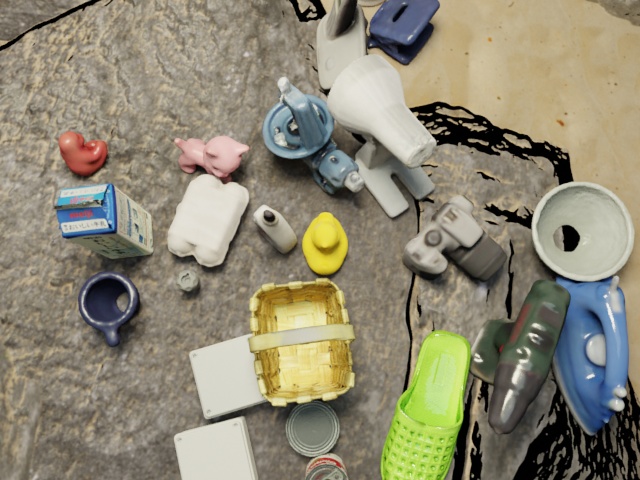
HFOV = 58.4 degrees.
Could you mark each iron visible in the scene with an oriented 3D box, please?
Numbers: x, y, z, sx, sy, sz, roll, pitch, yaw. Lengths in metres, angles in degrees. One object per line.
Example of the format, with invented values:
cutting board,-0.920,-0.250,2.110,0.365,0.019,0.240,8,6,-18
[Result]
iron,0.437,0.178,0.888,0.118,0.141,0.258,-1,79,0

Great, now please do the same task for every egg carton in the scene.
egg carton,-0.188,-0.034,0.963,0.107,0.069,0.150,20,80,4

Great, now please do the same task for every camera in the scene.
camera,0.228,0.015,0.939,0.136,0.101,0.143,42,82,7

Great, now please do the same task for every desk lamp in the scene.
desk lamp,0.108,-0.164,0.914,0.118,0.213,0.203,-36,81,-6

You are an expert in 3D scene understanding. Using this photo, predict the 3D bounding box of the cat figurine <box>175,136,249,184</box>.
cat figurine,-0.182,-0.144,0.959,0.127,0.118,0.067,18,80,3

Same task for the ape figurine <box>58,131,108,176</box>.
ape figurine,-0.411,-0.155,0.974,0.077,0.092,0.076,23,80,4

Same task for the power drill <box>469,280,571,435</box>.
power drill,0.288,0.172,0.855,0.075,0.208,0.230,27,81,5

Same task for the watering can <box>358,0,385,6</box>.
watering can,0.081,-0.502,0.987,0.173,0.194,0.101,-10,79,-2

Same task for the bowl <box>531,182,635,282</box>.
bowl,0.425,-0.009,0.957,0.167,0.075,0.167,0,79,0

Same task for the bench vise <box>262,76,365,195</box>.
bench vise,-0.003,-0.173,0.913,0.207,0.220,0.121,27,81,5

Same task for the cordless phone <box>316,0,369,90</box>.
cordless phone,0.040,-0.349,0.963,0.094,0.185,0.147,-5,79,-1

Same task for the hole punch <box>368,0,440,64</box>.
hole punch,0.145,-0.387,1.018,0.101,0.091,0.109,35,81,6

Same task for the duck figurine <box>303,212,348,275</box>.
duck figurine,0.009,0.003,0.948,0.077,0.086,0.104,2,79,1

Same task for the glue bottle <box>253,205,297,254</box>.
glue bottle,-0.076,-0.024,0.909,0.078,0.173,0.037,42,82,7

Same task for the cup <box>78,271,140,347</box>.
cup,-0.325,0.113,0.923,0.091,0.095,0.118,-11,80,-2
